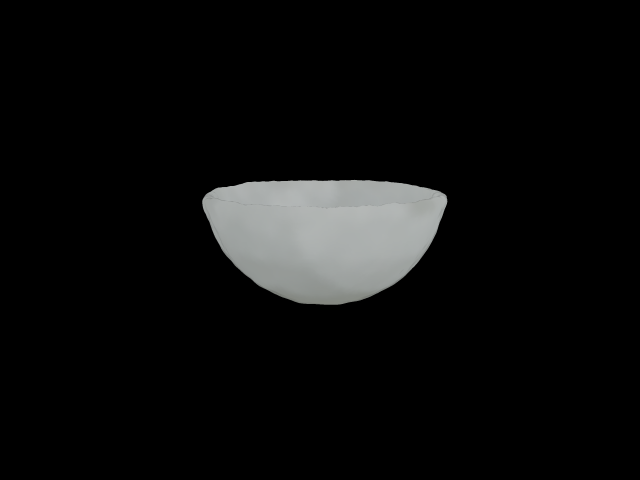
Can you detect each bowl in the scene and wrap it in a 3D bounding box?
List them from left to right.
[{"bbox_3d":[0.004,0.001,0.400,0.167,0.075,0.167,0,11,0],"label":"bowl"}]
